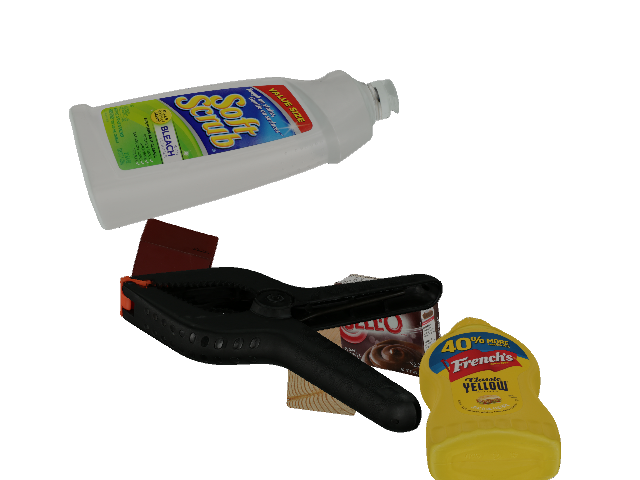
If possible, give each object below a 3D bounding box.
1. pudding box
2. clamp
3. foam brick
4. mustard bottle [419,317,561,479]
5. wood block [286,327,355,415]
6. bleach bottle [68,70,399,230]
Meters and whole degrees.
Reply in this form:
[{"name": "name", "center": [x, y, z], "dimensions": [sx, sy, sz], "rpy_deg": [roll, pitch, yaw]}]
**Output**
[{"name": "pudding box", "center": [0.071, 0.088, 1.117], "dimensions": [0.114, 0.090, 0.039], "rpy_deg": [7, 24, 37]}, {"name": "clamp", "center": [-0.022, 0.048, 0.680], "dimensions": [0.210, 0.036, 0.164], "rpy_deg": [12, 26, 14]}, {"name": "foam brick", "center": [-0.151, 0.019, 1.107], "dimensions": [0.078, 0.051, 0.053], "rpy_deg": [17, 28, -5]}, {"name": "mustard bottle", "center": [0.127, 0.117, 0.844], "dimensions": [0.096, 0.058, 0.191], "rpy_deg": [-4, 26, 4]}, {"name": "wood block", "center": [0.019, 0.144, 1.422], "dimensions": [0.091, 0.090, 0.206], "rpy_deg": [6, 18, 7]}, {"name": "bleach bottle", "center": [-0.063, -0.088, 0.843], "dimensions": [0.250, 0.102, 0.068], "rpy_deg": [-16, -32, -7]}]
